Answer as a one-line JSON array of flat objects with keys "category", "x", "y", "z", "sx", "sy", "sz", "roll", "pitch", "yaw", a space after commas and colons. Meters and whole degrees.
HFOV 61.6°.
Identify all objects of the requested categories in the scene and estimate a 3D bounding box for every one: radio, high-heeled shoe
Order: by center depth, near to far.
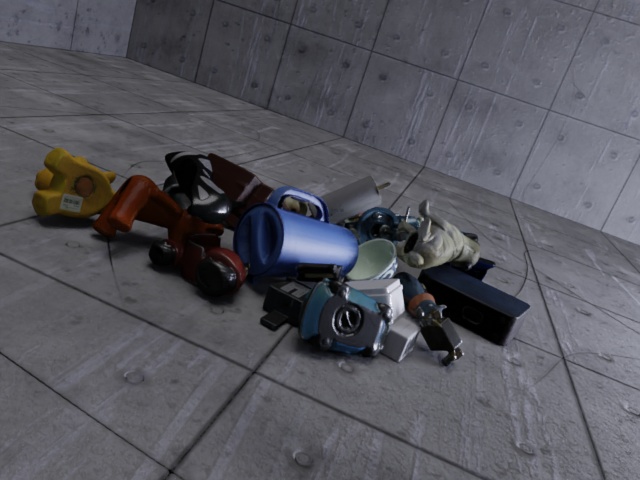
[{"category": "high-heeled shoe", "x": -0.240, "y": -0.098, "z": 0.954, "sx": 0.249, "sy": 0.086, "sz": 0.145, "roll": 29, "pitch": 21, "yaw": 29}, {"category": "radio", "x": 0.317, "y": 0.130, "z": 1.146, "sx": 0.230, "sy": 0.073, "sz": 0.131, "roll": 26, "pitch": 21, "yaw": 24}]

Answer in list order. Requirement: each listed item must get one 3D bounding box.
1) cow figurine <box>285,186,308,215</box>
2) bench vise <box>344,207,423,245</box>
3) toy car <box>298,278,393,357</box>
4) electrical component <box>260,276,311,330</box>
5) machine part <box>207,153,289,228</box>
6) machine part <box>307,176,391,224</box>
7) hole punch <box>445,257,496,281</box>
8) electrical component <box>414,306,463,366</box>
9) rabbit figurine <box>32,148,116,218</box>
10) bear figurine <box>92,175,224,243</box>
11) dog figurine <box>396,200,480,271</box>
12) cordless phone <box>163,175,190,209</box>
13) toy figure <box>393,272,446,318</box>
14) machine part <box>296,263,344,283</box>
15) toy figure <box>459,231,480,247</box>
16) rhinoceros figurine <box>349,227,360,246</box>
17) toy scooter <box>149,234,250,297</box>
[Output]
[{"category": "cow figurine", "x": -0.123, "y": -0.088, "z": 1.330, "sx": 0.195, "sy": 0.085, "sz": 0.127, "roll": 10, "pitch": 26, "yaw": -22}, {"category": "bench vise", "x": 0.182, "y": -0.021, "z": 1.335, "sx": 0.224, "sy": 0.128, "sz": 0.241, "roll": 6, "pitch": 4, "yaw": -13}, {"category": "toy car", "x": 0.032, "y": 0.120, "z": 0.860, "sx": 0.161, "sy": 0.109, "sz": 0.103, "roll": 19, "pitch": -1, "yaw": -26}, {"category": "electrical component", "x": -0.056, "y": 0.106, "z": 0.896, "sx": 0.075, "sy": 0.047, "sz": 0.119, "roll": 25, "pitch": 18, "yaw": 21}, {"category": "machine part", "x": -0.163, "y": -0.076, "z": 1.115, "sx": 0.202, "sy": 0.087, "sz": 0.200, "roll": 27, "pitch": -14, "yaw": 30}, {"category": "machine part", "x": 0.061, "y": -0.090, "z": 1.309, "sx": 0.243, "sy": 0.079, "sz": 0.079, "roll": -23, "pitch": 24, "yaw": 1}, {"category": "hole punch", "x": 0.346, "y": 0.089, "z": 1.295, "sx": 0.142, "sy": 0.092, "sz": 0.116, "roll": 13, "pitch": -12, "yaw": -8}, {"category": "electrical component", "x": 0.203, "y": 0.164, "z": 0.923, "sx": 0.045, "sy": 0.102, "sz": 0.078, "roll": -33, "pitch": 11, "yaw": -33}, {"category": "rabbit figurine", "x": -0.466, "y": -0.107, "z": 1.014, "sx": 0.173, "sy": 0.121, "sz": 0.162, "roll": 10, "pitch": 6, "yaw": 41}, {"category": "bear figurine", "x": -0.288, "y": -0.026, "z": 0.986, "sx": 0.120, "sy": 0.132, "sz": 0.195, "roll": -9, "pitch": -42, "yaw": 48}, {"category": "dog figurine", "x": 0.267, "y": 0.029, "z": 1.150, "sx": 0.190, "sy": 0.121, "sz": 0.172, "roll": 31, "pitch": 52, "yaw": -13}, {"category": "cordless phone", "x": -0.273, "y": -0.091, "z": 1.229, "sx": 0.146, "sy": 0.088, "sz": 0.184, "roll": 8, "pitch": 33, "yaw": -32}, {"category": "toy figure", "x": 0.198, "y": 0.120, "z": 1.080, "sx": 0.057, "sy": 0.064, "sz": 0.155, "roll": 52, "pitch": 1, "yaw": -37}, {"category": "machine part", "x": 0.007, "y": 0.067, "z": 0.973, "sx": 0.084, "sy": 0.039, "sz": 0.138, "roll": -7, "pitch": -21, "yaw": 13}, {"category": "toy figure", "x": 0.337, "y": 0.022, "z": 1.381, "sx": 0.089, "sy": 0.082, "sz": 0.180, "roll": 24, "pitch": -19, "yaw": -23}, {"category": "rhinoceros figurine", "x": -0.003, "y": -0.004, "z": 1.231, "sx": 0.190, "sy": 0.073, "sz": 0.112, "roll": 21, "pitch": 30, "yaw": 1}, {"category": "toy scooter", "x": -0.190, "y": 0.035, "z": 0.932, "sx": 0.184, "sy": 0.075, "sz": 0.135, "roll": 21, "pitch": 17, "yaw": 23}]
